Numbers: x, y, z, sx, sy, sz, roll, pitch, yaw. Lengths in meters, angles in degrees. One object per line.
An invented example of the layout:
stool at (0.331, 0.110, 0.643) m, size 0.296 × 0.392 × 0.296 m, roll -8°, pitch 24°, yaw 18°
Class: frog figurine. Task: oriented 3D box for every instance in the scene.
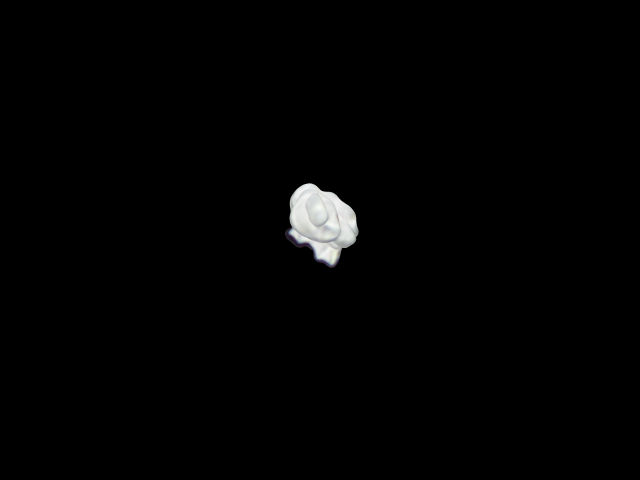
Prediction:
frog figurine at (0.003, -0.043, 0.850) m, size 0.123 × 0.140 × 0.156 m, roll -27°, pitch -29°, yaw -16°
